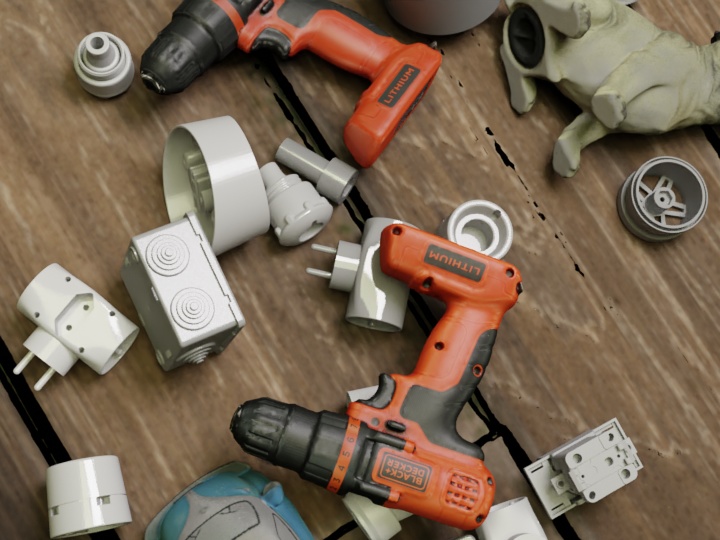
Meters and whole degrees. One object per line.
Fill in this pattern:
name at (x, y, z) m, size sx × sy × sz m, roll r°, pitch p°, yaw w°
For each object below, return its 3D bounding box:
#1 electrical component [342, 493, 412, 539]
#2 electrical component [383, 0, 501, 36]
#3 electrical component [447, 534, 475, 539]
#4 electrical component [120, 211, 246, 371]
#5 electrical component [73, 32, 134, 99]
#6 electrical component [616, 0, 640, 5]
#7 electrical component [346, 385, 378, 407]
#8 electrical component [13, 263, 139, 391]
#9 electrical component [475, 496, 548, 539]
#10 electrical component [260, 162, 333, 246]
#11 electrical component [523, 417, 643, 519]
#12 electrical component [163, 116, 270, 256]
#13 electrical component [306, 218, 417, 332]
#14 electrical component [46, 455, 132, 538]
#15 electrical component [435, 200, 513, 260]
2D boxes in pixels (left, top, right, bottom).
electrical component at (0.021, 0.164, 0.771) m, size 0.055 × 0.045 × 0.045 m, roll -35°, pitch 84°, yaw -11°
electrical component at (0.065, -0.235, 0.847) m, size 0.108 × 0.060 × 0.108 m, roll -4°, pitch 62°, yaw 7°
electrical component at (0.049, 0.241, 0.756) m, size 0.100 × 0.048 × 0.099 m, roll -18°, pitch 80°, yaw -9°
electrical component at (-0.128, 0.018, 0.759) m, size 0.048 × 0.100 × 0.099 m, roll -23°, pitch 81°, yaw -23°
electrical component at (-0.193, -0.157, 0.806) m, size 0.043 × 0.062 × 0.043 m, roll 1°, pitch 78°, yaw -6°
electrical component at (0.208, -0.251, 0.873) m, size 0.078 × 0.058 × 0.057 m, roll -1°, pitch 75°, yaw -7°
electrical component at (0.034, 0.102, 0.786) m, size 0.081 × 0.043 × 0.043 m, roll -10°, pitch 79°, yaw -8°
electrical component at (-0.213, 0.049, 0.770) m, size 0.077 × 0.043 × 0.079 m, roll 38°, pitch 77°, yaw 2°
electrical component at (0.115, 0.203, 0.755) m, size 0.043 × 0.079 × 0.077 m, roll -18°, pitch 81°, yaw -9°
electrical component at (-0.054, -0.052, 0.810) m, size 0.048 × 0.048 × 0.062 m, roll -33°, pitch 76°, yaw -12°
electrical component at (0.166, 0.143, 0.782) m, size 0.081 × 0.064 × 0.042 m, roll -27°, pitch 81°, yaw -11°
electrical component at (-0.107, -0.060, 0.780) m, size 0.064 × 0.099 × 0.099 m, roll -20°, pitch 81°, yaw -17°
electrical component at (0.000, 0.000, 0.804) m, size 0.079 × 0.044 × 0.077 m, roll 13°, pitch 77°, yaw -3°
electrical component at (-0.190, 0.157, 0.746) m, size 0.055 × 0.055 × 0.047 m, roll -10°, pitch 76°, yaw -8°
electrical component at (0.087, -0.023, 0.817) m, size 0.055 × 0.047 × 0.055 m, roll 1°, pitch 78°, yaw -6°
